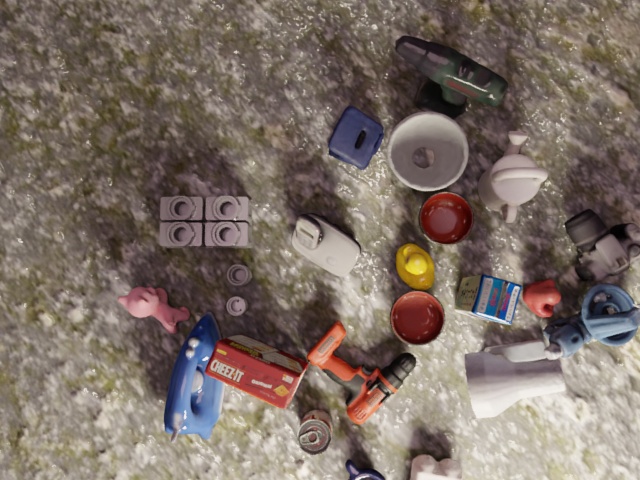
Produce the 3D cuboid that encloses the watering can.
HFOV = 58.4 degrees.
[{"bbox_3d":[0.380,-0.126,1.131,0.101,0.194,0.173,-17,84,2],"label":"watering can"}]

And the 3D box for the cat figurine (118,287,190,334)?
[{"bbox_3d":[-0.345,0.141,1.182,0.127,0.118,0.067,36,88,5],"label":"cat figurine"}]

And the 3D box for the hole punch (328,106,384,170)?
[{"bbox_3d":[0.078,-0.214,1.205,0.101,0.091,0.109,26,87,5],"label":"hole punch"}]

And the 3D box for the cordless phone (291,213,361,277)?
[{"bbox_3d":[0.010,0.004,1.143,0.147,0.185,0.094,30,87,5],"label":"cordless phone"}]

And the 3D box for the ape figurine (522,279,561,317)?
[{"bbox_3d":[0.456,0.115,1.159,0.076,0.092,0.078,26,87,5],"label":"ape figurine"}]

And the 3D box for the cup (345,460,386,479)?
[{"bbox_3d":[0.086,0.484,1.144,0.091,0.095,0.118,-34,84,0],"label":"cup"}]

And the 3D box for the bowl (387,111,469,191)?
[{"bbox_3d":[0.223,-0.180,1.203,0.167,0.075,0.167,0,85,3],"label":"bowl"}]

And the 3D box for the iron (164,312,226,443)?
[{"bbox_3d":[-0.259,0.275,1.155,0.118,0.141,0.258,7,86,4],"label":"iron"}]

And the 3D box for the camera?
[{"bbox_3d":[0.575,-0.002,1.158,0.143,0.101,0.137,-31,84,0],"label":"camera"}]

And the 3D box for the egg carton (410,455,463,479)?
[{"bbox_3d":[0.228,0.510,1.148,0.107,0.069,0.150,9,86,4],"label":"egg carton"}]

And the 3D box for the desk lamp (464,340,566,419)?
[{"bbox_3d":[0.364,0.256,1.090,0.203,0.213,0.118,-11,85,2],"label":"desk lamp"}]

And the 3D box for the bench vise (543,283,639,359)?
[{"bbox_3d":[0.536,0.171,1.086,0.121,0.220,0.207,38,88,6],"label":"bench vise"}]

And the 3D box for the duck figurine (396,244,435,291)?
[{"bbox_3d":[0.199,0.054,1.179,0.077,0.086,0.104,-26,84,1],"label":"duck figurine"}]

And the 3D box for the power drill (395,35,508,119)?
[{"bbox_3d":[0.250,-0.317,1.147,0.229,0.208,0.076,22,87,5],"label":"power drill"}]
